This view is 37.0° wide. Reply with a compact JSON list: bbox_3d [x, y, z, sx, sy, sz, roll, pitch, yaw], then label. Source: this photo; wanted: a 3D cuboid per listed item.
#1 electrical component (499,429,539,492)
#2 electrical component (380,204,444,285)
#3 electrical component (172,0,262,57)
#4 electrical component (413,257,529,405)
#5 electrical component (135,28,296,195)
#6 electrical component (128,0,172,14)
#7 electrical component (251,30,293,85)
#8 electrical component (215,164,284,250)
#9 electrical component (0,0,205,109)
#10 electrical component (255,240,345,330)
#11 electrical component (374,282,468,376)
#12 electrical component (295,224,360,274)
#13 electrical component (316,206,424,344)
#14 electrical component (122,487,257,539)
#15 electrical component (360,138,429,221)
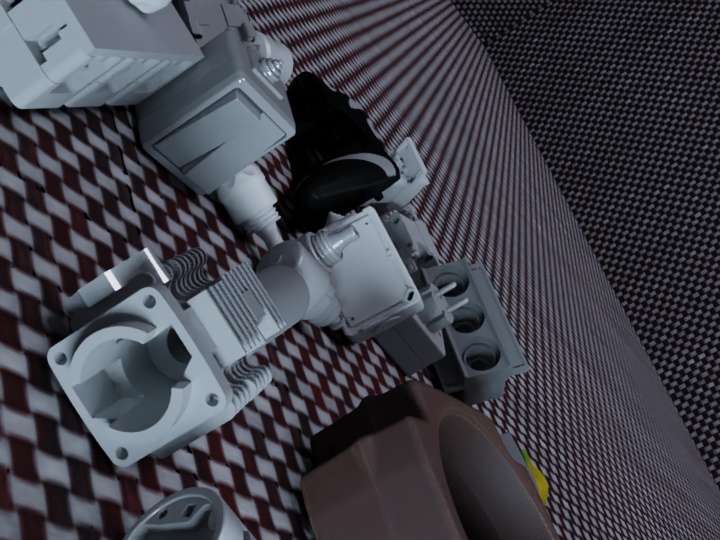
[{"bbox_3d":[0.088,0.161,0.792,0.061,0.062,0.096,63,16,13],"label":"electrical component"},{"bbox_3d":[0.042,-0.023,1.028,0.064,0.042,0.081,27,35,-59],"label":"electrical component"},{"bbox_3d":[-0.114,-0.176,0.775,0.079,0.063,0.121,-2,52,-24],"label":"electrical component"},{"bbox_3d":[0.095,0.058,0.989,0.063,0.079,0.121,86,-13,-54],"label":"electrical component"},{"bbox_3d":[-0.086,-0.100,0.681,0.062,0.096,0.061,42,23,-45],"label":"electrical component"},{"bbox_3d":[-0.103,-0.170,0.590,0.035,0.061,0.035,52,17,-23],"label":"electrical component"},{"bbox_3d":[-0.088,-0.179,0.918,0.045,0.045,0.055,61,16,9],"label":"electrical component"},{"bbox_3d":[-0.071,-0.040,0.732,0.061,0.035,0.035,59,16,-6],"label":"electrical component"},{"bbox_3d":[-0.160,-0.141,0.598,0.089,0.062,0.150,58,16,-1],"label":"electrical component"},{"bbox_3d":[-0.037,0.014,0.726,0.078,0.040,0.040,47,20,-36],"label":"electrical component"},{"bbox_3d":[0.051,0.036,0.885,0.065,0.077,0.047,51,18,-26],"label":"electrical component"},{"bbox_3d":[-0.028,-0.012,0.760,0.035,0.061,0.035,52,17,-24],"label":"electrical component"},{"bbox_3d":[0.000,0.000,0.810,0.096,0.062,0.061,63,1,13],"label":"electrical component"},{"bbox_3d":[-0.063,0.122,0.426,0.047,0.055,0.055,54,16,-30],"label":"electrical component"},{"bbox_3d":[0.024,-0.087,1.036,0.064,0.081,0.042,-4,59,-40],"label":"electrical component"}]
